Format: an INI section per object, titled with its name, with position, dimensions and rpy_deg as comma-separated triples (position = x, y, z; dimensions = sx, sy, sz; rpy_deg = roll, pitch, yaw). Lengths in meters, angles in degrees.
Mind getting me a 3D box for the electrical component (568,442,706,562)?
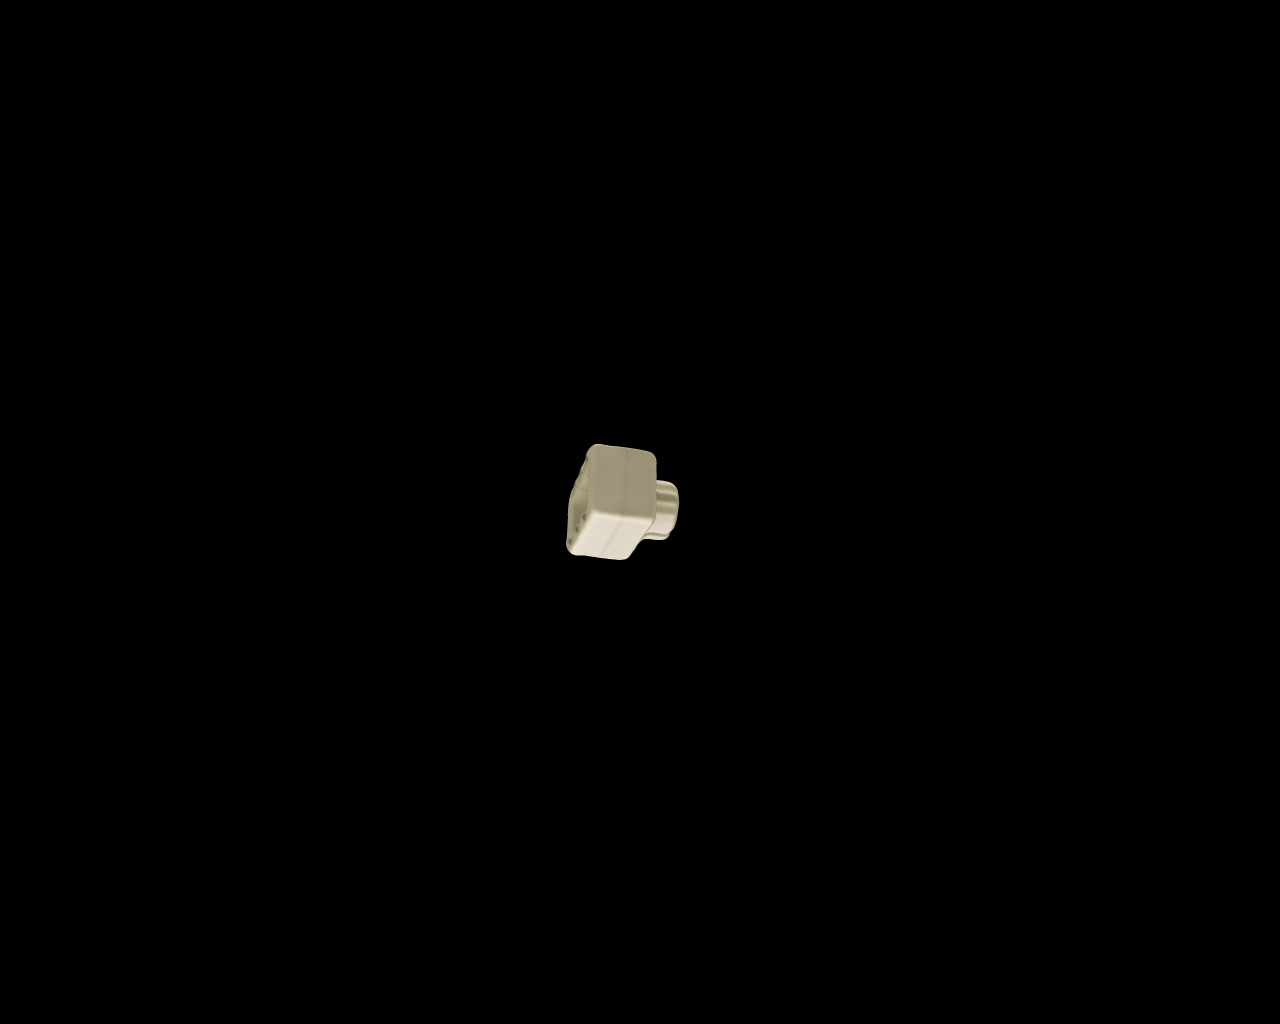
[electrical component]
position = 0.001, -0.003, 0.650
dimensions = 0.077, 0.047, 0.065
rpy_deg = 7, -27, -14
